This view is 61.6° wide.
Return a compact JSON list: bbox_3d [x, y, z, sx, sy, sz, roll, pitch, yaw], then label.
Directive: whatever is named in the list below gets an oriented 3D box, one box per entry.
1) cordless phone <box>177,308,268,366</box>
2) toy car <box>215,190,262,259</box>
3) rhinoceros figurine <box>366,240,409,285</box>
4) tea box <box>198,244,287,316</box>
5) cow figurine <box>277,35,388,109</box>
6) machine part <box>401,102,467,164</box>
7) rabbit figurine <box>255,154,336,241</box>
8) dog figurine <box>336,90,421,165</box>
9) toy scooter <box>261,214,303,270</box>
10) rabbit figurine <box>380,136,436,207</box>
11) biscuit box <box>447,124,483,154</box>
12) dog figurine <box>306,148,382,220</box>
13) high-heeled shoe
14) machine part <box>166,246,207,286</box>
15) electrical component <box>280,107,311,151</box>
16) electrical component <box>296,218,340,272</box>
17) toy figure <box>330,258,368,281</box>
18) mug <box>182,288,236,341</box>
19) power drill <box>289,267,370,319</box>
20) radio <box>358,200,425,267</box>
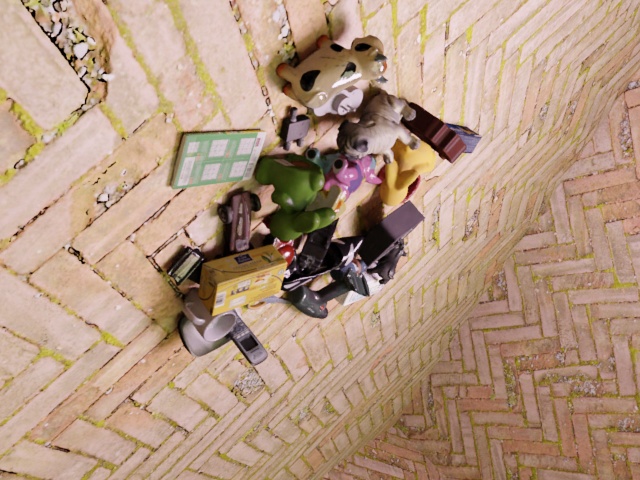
[{"bbox_3d":[-0.217,0.227,1.199,0.146,0.184,0.088,-26,149,-36],"label":"cordless phone"},{"bbox_3d":[-0.168,-0.012,1.113,0.089,0.053,0.202,-22,143,-35],"label":"toy car"},{"bbox_3d":[0.214,0.051,1.662,0.112,0.073,0.190,-41,-166,44],"label":"rhinoceros figurine"},{"bbox_3d":[-0.161,0.081,1.121,0.169,0.068,0.098,-16,139,-37],"label":"tea box"},{"bbox_3d":[0.036,-0.304,0.960,0.195,0.127,0.085,-37,153,-16],"label":"cow figurine"},{"bbox_3d":[0.273,-0.259,1.306,0.056,0.179,0.179,-51,152,10],"label":"machine part"},{"bbox_3d":[-0.045,-0.072,1.087,0.121,0.159,0.170,-24,133,-53],"label":"rabbit figurine"},{"bbox_3d":[0.103,-0.248,1.124,0.190,0.172,0.121,2,150,-45],"label":"dog figurine"},{"bbox_3d":[-0.092,-0.006,1.203,0.135,0.075,0.183,1,122,-55],"label":"toy scooter"},{"bbox_3d":[0.203,-0.160,1.304,0.173,0.122,0.162,-64,177,7],"label":"rabbit figurine"},{"bbox_3d":[0.389,-0.291,1.540,0.202,0.059,0.062,-8,133,-51],"label":"biscuit box"},{"bbox_3d":[0.054,-0.128,1.212,0.219,0.109,0.191,-1,108,-59],"label":"dog figurine"},{"bbox_3d":[-0.004,0.050,1.360,0.249,0.086,0.145,-35,167,5],"label":"high-heeled shoe"},{"bbox_3d":[-0.254,0.064,1.101,0.084,0.039,0.138,-55,150,-5],"label":"machine part"},{"bbox_3d":[-0.046,-0.220,1.056,0.063,0.021,0.094,-25,143,-37],"label":"electrical component"},{"bbox_3d":[-0.003,-0.004,1.292,0.134,0.058,0.114,-70,-174,-59],"label":"electrical component"},{"bbox_3d":[0.089,0.082,1.583,0.154,0.058,0.064,-15,145,-54],"label":"toy figure"},{"bbox_3d":[-0.250,0.152,1.141,0.109,0.107,0.080,8,118,-53],"label":"mug"},{"bbox_3d":[0.032,0.155,1.514,0.207,0.086,0.231,-19,153,24],"label":"power drill"},{"bbox_3d":[0.194,-0.016,1.511,0.131,0.073,0.229,-34,172,-25],"label":"radio"}]
